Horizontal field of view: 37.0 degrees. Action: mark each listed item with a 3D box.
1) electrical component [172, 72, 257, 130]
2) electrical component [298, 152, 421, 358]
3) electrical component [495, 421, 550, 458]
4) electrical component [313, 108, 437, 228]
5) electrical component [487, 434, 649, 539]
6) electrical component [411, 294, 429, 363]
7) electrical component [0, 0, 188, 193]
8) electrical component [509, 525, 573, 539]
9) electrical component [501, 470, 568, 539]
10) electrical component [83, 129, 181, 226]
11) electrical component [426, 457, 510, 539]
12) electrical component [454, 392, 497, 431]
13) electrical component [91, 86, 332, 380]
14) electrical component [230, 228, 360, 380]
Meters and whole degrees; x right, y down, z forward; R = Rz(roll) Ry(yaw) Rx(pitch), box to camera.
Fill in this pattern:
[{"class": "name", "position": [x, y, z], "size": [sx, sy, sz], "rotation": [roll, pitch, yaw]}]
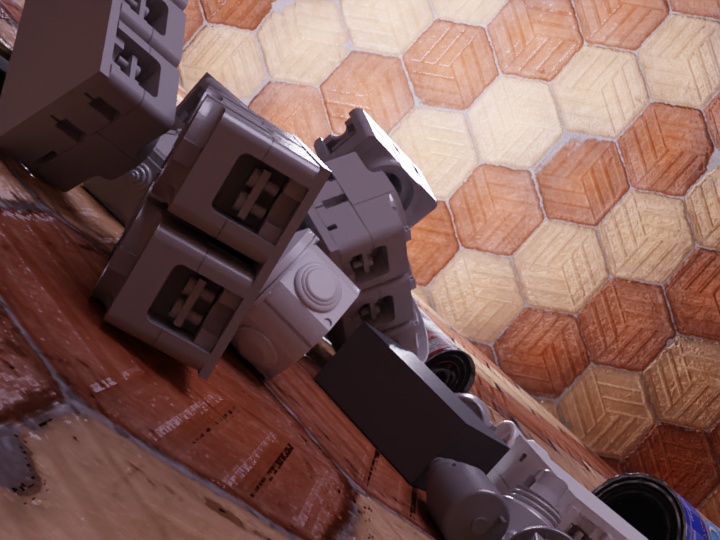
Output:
[{"class": "electrical component", "position": [-0.081, -0.052, 0.843], "size": [0.186, 0.105, 0.060], "rotation": [38, 5, -45]}, {"class": "electrical component", "position": [0.000, 0.000, 0.790], "size": [0.150, 0.062, 0.089], "rotation": [81, -16, -47]}, {"class": "electrical component", "position": [0.149, 0.177, 1.023], "size": [0.055, 0.045, 0.045], "rotation": [41, 3, -20]}, {"class": "electrical component", "position": [0.013, -0.072, 0.838], "size": [0.089, 0.050, 0.055], "rotation": [43, 16, -34]}, {"class": "electrical component", "position": [0.154, 0.193, 0.735], "size": [0.150, 0.061, 0.089], "rotation": [40, 4, -23]}, {"class": "electrical component", "position": [0.015, 0.049, 0.936], "size": [0.099, 0.064, 0.099], "rotation": [47, 29, -36]}, {"class": "electrical component", "position": [-0.152, -0.129, 0.632], "size": [0.062, 0.089, 0.150], "rotation": [39, 37, -41]}, {"class": "electrical component", "position": [0.100, 0.170, 0.588], "size": [0.066, 0.048, 0.055], "rotation": [41, 11, -2]}, {"class": "electrical component", "position": [0.101, 0.150, 0.648], "size": [0.048, 0.062, 0.048], "rotation": [36, -17, 13]}, {"class": "electrical component", "position": [-0.135, -0.053, 0.708], "size": [0.062, 0.061, 0.096], "rotation": [43, 12, 9]}, {"class": "electrical component", "position": [0.058, 0.132, 0.626], "size": [0.040, 0.040, 0.078], "rotation": [40, 3, -22]}, {"class": "electrical component", "position": [0.088, 0.132, 0.926], "size": [0.066, 0.048, 0.055], "rotation": [42, -4, 16]}, {"class": "electrical component", "position": [-0.077, -0.030, 0.543], "size": [0.060, 0.105, 0.186], "rotation": [30, 6, -13]}, {"class": "electrical component", "position": [-0.043, 0.019, 0.606], "size": [0.051, 0.080, 0.080], "rotation": [46, 3, -7]}]
